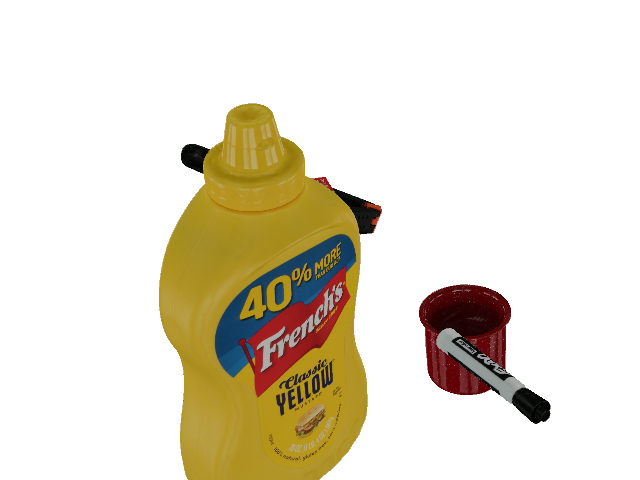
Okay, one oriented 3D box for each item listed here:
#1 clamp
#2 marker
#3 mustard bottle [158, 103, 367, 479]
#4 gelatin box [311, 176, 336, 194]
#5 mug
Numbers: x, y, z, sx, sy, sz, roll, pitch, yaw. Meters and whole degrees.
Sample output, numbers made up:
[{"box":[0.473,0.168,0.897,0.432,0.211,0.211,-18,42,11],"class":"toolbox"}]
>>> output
[{"box":[-0.030,-0.037,1.066,0.209,0.036,0.165,14,20,-20],"class":"clamp"},{"box":[0.129,0.101,0.799,0.020,0.020,0.121,0,23,-32],"class":"marker"},{"box":[-0.024,0.028,0.469,0.096,0.192,0.058,-28,43,-30],"class":"mustard bottle"},{"box":[-0.029,-0.014,0.741,0.089,0.030,0.073,-7,28,-12],"class":"gelatin box"},{"box":[0.155,0.098,1.110,0.093,0.081,0.117,10,37,24],"class":"mug"}]
